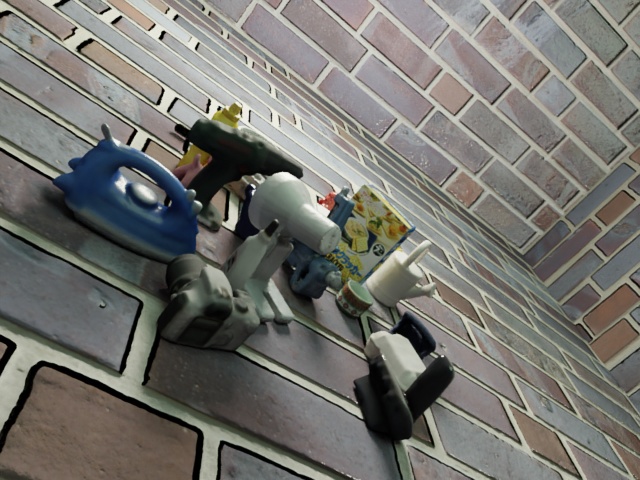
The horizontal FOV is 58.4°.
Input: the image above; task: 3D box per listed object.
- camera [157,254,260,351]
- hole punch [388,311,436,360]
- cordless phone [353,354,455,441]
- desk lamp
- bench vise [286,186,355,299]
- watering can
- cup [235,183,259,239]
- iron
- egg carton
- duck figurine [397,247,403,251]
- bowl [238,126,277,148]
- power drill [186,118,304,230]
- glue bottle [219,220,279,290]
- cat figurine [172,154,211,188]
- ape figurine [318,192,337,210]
[{"bbox_3d":[-0.172,0.084,0.876,0.144,0.100,0.136,22,28,-43],"label":"camera"},{"bbox_3d":[0.222,0.221,1.334,0.108,0.091,0.101,50,21,20],"label":"hole punch"},{"bbox_3d":[0.159,0.250,1.022,0.094,0.185,0.147,26,25,-36],"label":"cordless phone"},{"bbox_3d":[-0.067,0.010,1.056,0.118,0.213,0.202,12,35,-53],"label":"desk lamp"},{"bbox_3d":[0.018,0.006,1.212,0.122,0.219,0.207,11,37,-55],"label":"bench vise"},{"bbox_3d":[0.224,0.080,1.476,0.173,0.194,0.101,41,20,-3],"label":"watering can"},{"bbox_3d":[-0.144,-0.055,1.221,0.092,0.095,0.117,10,37,-56],"label":"cup"},{"bbox_3d":[-0.281,-0.069,0.929,0.259,0.141,0.118,33,22,-22],"label":"iron"},{"bbox_3d":[0.159,0.257,1.178,0.108,0.069,0.150,20,29,-45],"label":"egg carton"},{"bbox_3d":[0.205,0.015,1.732,0.104,0.086,0.078,51,22,23],"label":"duck figurine"},{"bbox_3d":[-0.174,-0.228,1.547,0.168,0.074,0.167,36,21,-16],"label":"bowl"},{"bbox_3d":[-0.178,-0.126,1.137,0.230,0.208,0.075,33,21,-22],"label":"power drill"},{"bbox_3d":[-0.124,0.029,0.973,0.037,0.173,0.078,32,22,-26],"label":"glue bottle"},{"bbox_3d":[-0.233,-0.155,1.227,0.067,0.117,0.128,52,22,26],"label":"cat figurine"},{"bbox_3d":[0.022,-0.099,1.620,0.076,0.092,0.078,44,20,7],"label":"ape figurine"}]
